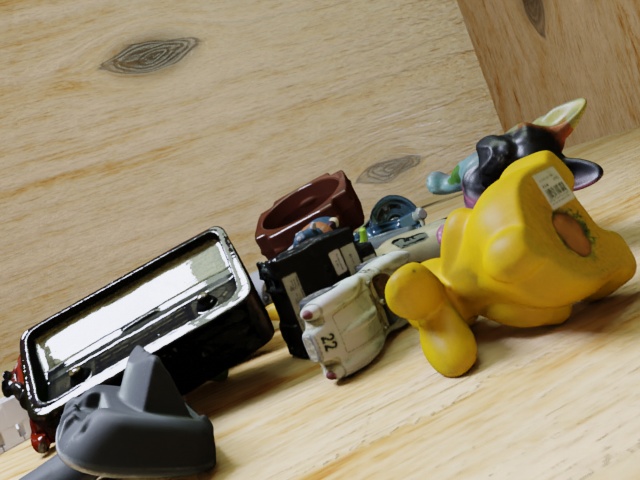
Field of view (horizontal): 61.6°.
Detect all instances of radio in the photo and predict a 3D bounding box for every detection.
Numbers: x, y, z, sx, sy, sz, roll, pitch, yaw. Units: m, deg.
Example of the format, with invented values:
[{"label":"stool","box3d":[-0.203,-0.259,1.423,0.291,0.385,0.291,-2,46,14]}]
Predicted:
[{"label":"radio","box3d":[-0.167,0.093,0.526,0.230,0.073,0.131,-31,41,-8]}]

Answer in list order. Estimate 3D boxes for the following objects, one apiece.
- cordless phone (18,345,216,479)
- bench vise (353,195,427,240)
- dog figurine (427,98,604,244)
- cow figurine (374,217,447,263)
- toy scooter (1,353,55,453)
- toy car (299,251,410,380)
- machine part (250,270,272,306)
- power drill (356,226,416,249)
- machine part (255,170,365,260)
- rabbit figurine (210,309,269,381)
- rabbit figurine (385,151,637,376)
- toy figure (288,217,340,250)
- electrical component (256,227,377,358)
[{"label":"cordless phone","box3d":[-0.174,0.163,0.375,0.184,0.088,0.147,-34,9,-24]},{"label":"bench vise","box3d":[0.130,-0.017,1.082,0.224,0.128,0.240,-25,0,-21]},{"label":"dog figurine","box3d":[0.225,-0.059,0.581,0.191,0.108,0.219,7,-19,-21]},{"label":"cow figurine","box3d":[0.110,0.029,0.703,0.195,0.085,0.127,-19,-3,5]},{"label":"toy scooter","box3d":[-0.303,0.174,0.626,0.184,0.075,0.135,17,38,23]},{"label":"toy car","box3d":[0.046,0.064,0.514,0.056,0.073,0.202,-20,2,33]},{"label":"machine part","box3d":[-0.089,0.091,0.973,0.079,0.079,0.243,-22,3,-20]},{"label":"power drill","box3d":[0.052,0.046,0.920,0.232,0.086,0.207,-18,-3,37]},{"label":"machine part","box3d":[-0.019,-0.039,1.037,0.201,0.087,0.201,-28,20,10]},{"label":"rabbit figurine","box3d":[-0.157,0.117,0.645,0.170,0.121,0.159,-14,16,-38]},{"label":"rabbit figurine","box3d":[0.125,0.036,0.418,0.162,0.122,0.173,-35,-3,-38]},{"label":"toy figure","box3d":[-0.002,-0.004,0.820,0.058,0.064,0.154,18,14,9]},{"label":"electrical component","box3d":[0.010,0.052,0.598,0.134,0.114,0.058,-22,7,-25]}]
